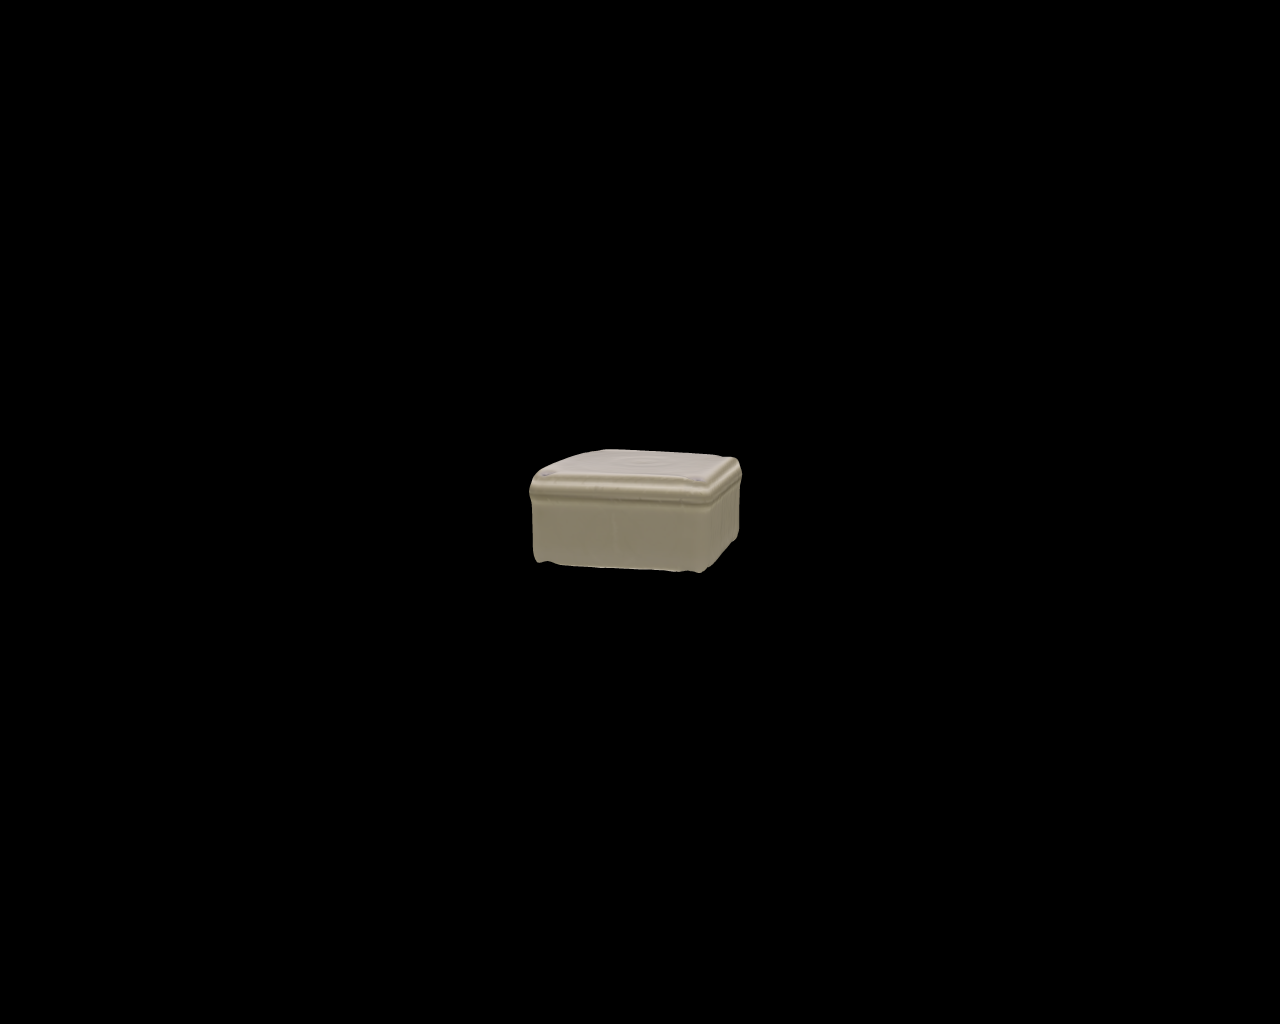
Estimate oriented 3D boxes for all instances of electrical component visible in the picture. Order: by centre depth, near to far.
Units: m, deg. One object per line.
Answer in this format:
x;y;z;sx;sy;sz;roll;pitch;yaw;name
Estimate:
0.001;-0.003;0.650;0.109;0.056;0.109;3;12;16;electrical component
